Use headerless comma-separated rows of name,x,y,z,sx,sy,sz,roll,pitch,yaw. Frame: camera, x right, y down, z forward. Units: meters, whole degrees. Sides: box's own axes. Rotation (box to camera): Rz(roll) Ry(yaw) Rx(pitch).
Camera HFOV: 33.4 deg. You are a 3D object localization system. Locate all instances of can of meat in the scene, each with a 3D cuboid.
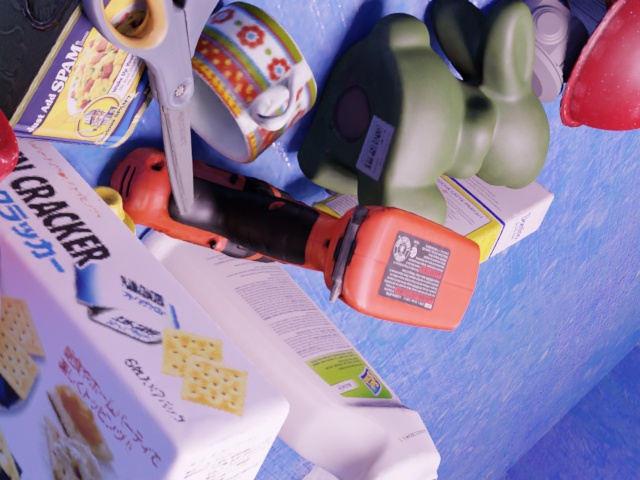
can of meat,-0.111,-0.091,0.479,0.102,0.057,0.083,-54,157,19

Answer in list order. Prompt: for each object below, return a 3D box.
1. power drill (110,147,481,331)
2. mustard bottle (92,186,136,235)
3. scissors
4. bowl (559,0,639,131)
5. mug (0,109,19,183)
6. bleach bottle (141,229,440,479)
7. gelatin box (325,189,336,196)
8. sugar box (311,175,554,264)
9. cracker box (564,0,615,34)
power drill,-0.004,0.001,0.624,0.184,0.188,0.057,15,91,-50
mustard bottle,-0.140,0.046,0.615,0.096,0.058,0.192,-83,-168,-50
scissors,-0.056,-0.088,0.487,0.096,0.016,0.201,-49,158,-13
bowl,0.254,-0.139,0.806,0.162,0.055,0.162,-39,154,-23
mug,-0.180,-0.040,0.406,0.081,0.117,0.093,-42,-159,9
bleach bottle,-0.014,0.088,0.679,0.102,0.251,0.068,-10,138,-53
gelatin box,0.053,-0.064,0.824,0.089,0.030,0.073,-13,139,-50
sugar box,0.082,-0.016,0.789,0.175,0.093,0.048,-25,147,-37
cracker box,0.259,-0.242,0.823,0.164,0.072,0.213,-48,155,4
